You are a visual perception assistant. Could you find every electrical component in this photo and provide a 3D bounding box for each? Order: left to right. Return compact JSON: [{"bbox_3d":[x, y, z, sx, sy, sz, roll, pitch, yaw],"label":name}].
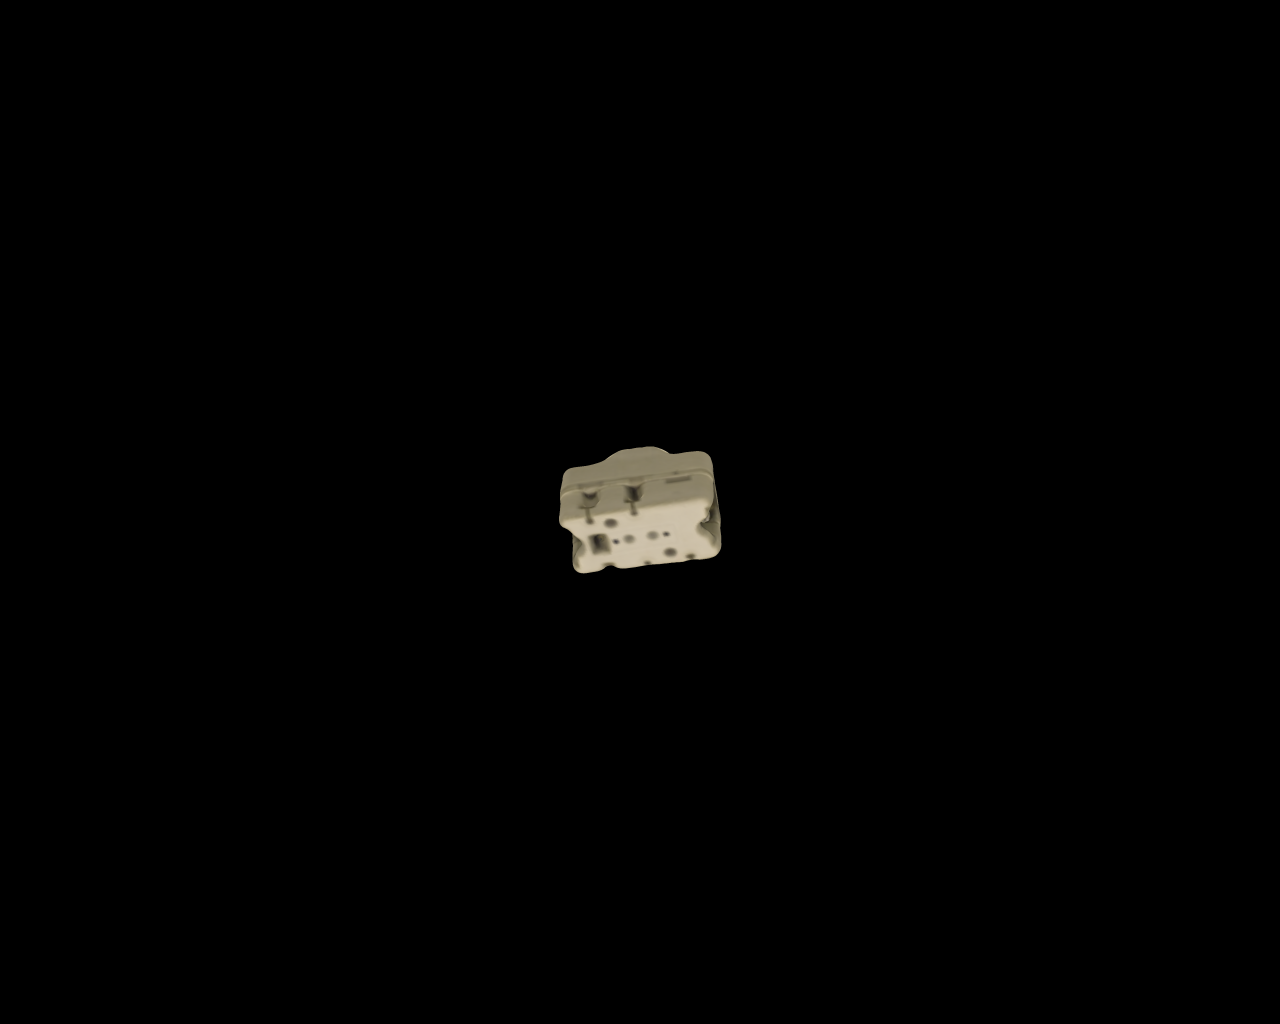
[{"bbox_3d":[0.001,-0.003,0.650,0.089,0.050,0.056,-7,40,6],"label":"electrical component"}]
